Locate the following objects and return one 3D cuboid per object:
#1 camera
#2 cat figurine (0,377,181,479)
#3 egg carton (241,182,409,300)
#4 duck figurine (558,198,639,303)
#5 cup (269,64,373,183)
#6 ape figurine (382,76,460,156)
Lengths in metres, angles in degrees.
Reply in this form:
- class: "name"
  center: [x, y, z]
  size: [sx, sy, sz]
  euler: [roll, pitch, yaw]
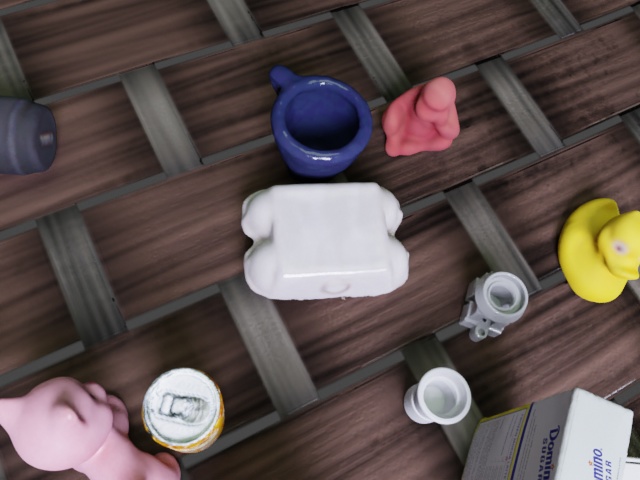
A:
- class: "camera"
  center: [-0.312, -0.084, 0.493]
  size: [0.137, 0.101, 0.143]
  euler: [4, 68, -6]
- class: "cat figurine"
  center: [-0.166, 0.148, 0.412]
  size: [0.127, 0.117, 0.067]
  euler: [41, 69, 9]
- class: "egg carton"
  center: [0.005, 0.002, 0.522]
  size: [0.150, 0.069, 0.107]
  euler: [-4, 69, -10]
- class: "duck figurine"
  center: [0.284, 0.001, 0.554]
  size: [0.077, 0.086, 0.104]
  euler: [11, 67, -3]
- class: "cup"
  center: [-0.012, -0.102, 0.547]
  size: [0.092, 0.095, 0.117]
  euler: [-36, 77, -19]
- class: "ape figurine"
  center: [0.108, -0.129, 0.577]
  size: [0.078, 0.092, 0.076]
  euler: [30, 67, 4]
